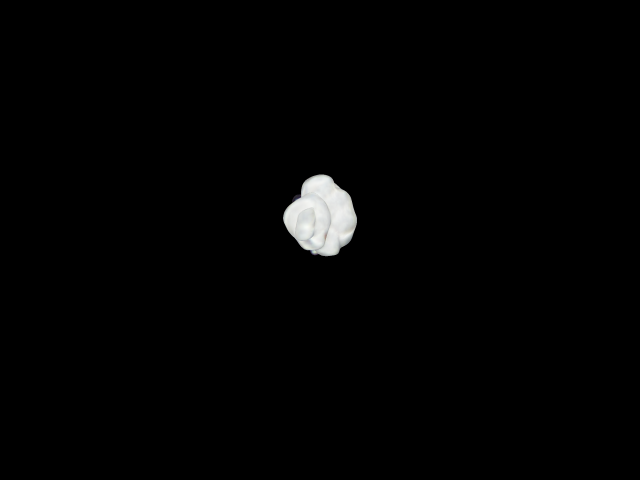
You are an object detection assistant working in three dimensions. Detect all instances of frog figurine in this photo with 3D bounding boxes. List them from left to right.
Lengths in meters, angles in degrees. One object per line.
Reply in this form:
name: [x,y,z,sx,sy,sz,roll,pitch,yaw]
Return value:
frog figurine: [0.003,-0.043,0.850,0.123,0.138,0.158,0,-7,0]
